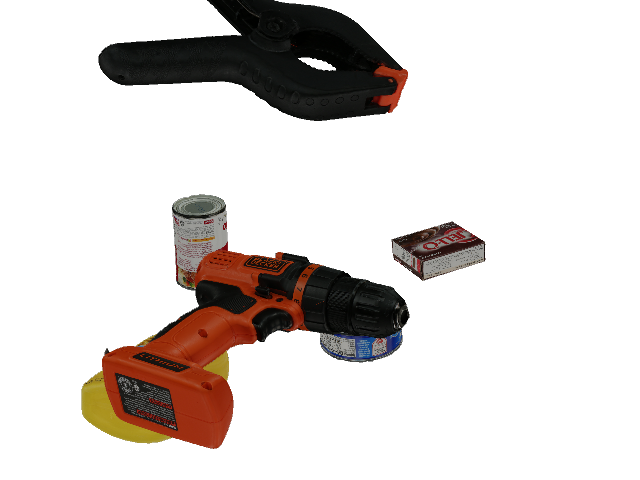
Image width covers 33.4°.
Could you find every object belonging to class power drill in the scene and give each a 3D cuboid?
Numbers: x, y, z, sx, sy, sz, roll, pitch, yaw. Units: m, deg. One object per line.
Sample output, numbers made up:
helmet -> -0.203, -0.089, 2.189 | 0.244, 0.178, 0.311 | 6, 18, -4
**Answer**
power drill -> -0.051, 0.073, 0.779 | 0.185, 0.057, 0.187 | 8, 30, 31

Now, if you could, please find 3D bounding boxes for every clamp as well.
clamp -> -0.038, -0.108, 0.616 | 0.171, 0.120, 0.039 | 25, -29, 9

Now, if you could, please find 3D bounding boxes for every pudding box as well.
pudding box -> 0.177, 0.015, 1.598 | 0.113, 0.039, 0.090 | -18, 27, -20

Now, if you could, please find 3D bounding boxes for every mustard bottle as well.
mustard bottle -> -0.142, 0.126, 1.027 | 0.096, 0.058, 0.191 | 8, 19, 18

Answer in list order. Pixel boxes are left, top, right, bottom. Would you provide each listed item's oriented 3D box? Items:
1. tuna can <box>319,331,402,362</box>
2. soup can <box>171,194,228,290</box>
tuna can -> 0.041, 0.087, 1.092 | 0.086, 0.034, 0.086 | -3, 27, 2
soup can -> -0.149, 0.002, 1.323 | 0.068, 0.102, 0.068 | 0, 25, 0
